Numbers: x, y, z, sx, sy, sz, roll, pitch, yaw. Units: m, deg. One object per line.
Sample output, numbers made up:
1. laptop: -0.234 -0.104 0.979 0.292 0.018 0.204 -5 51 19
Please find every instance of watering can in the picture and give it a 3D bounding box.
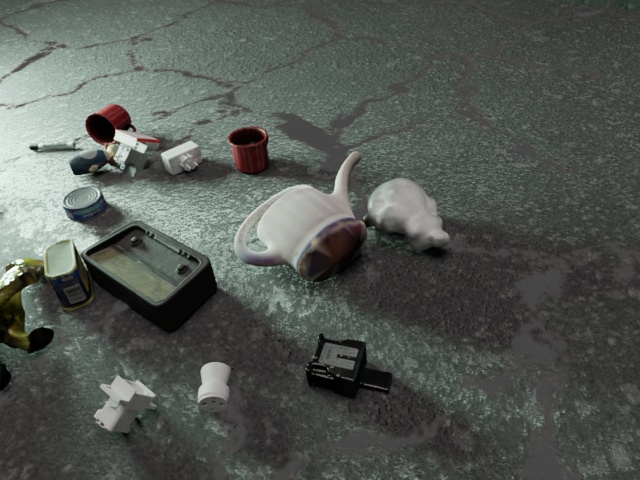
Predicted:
1. watering can: 0.003 -0.050 0.986 0.351 0.101 0.227 -36 49 -20

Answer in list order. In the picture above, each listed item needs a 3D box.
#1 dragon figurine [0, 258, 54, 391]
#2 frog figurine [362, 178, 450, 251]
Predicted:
1. dragon figurine: -0.584 0.158 0.830 0.242 0.120 0.419 1 36 32
2. frog figurine: 0.169 -0.046 0.975 0.138 0.121 0.161 -4 24 -31
